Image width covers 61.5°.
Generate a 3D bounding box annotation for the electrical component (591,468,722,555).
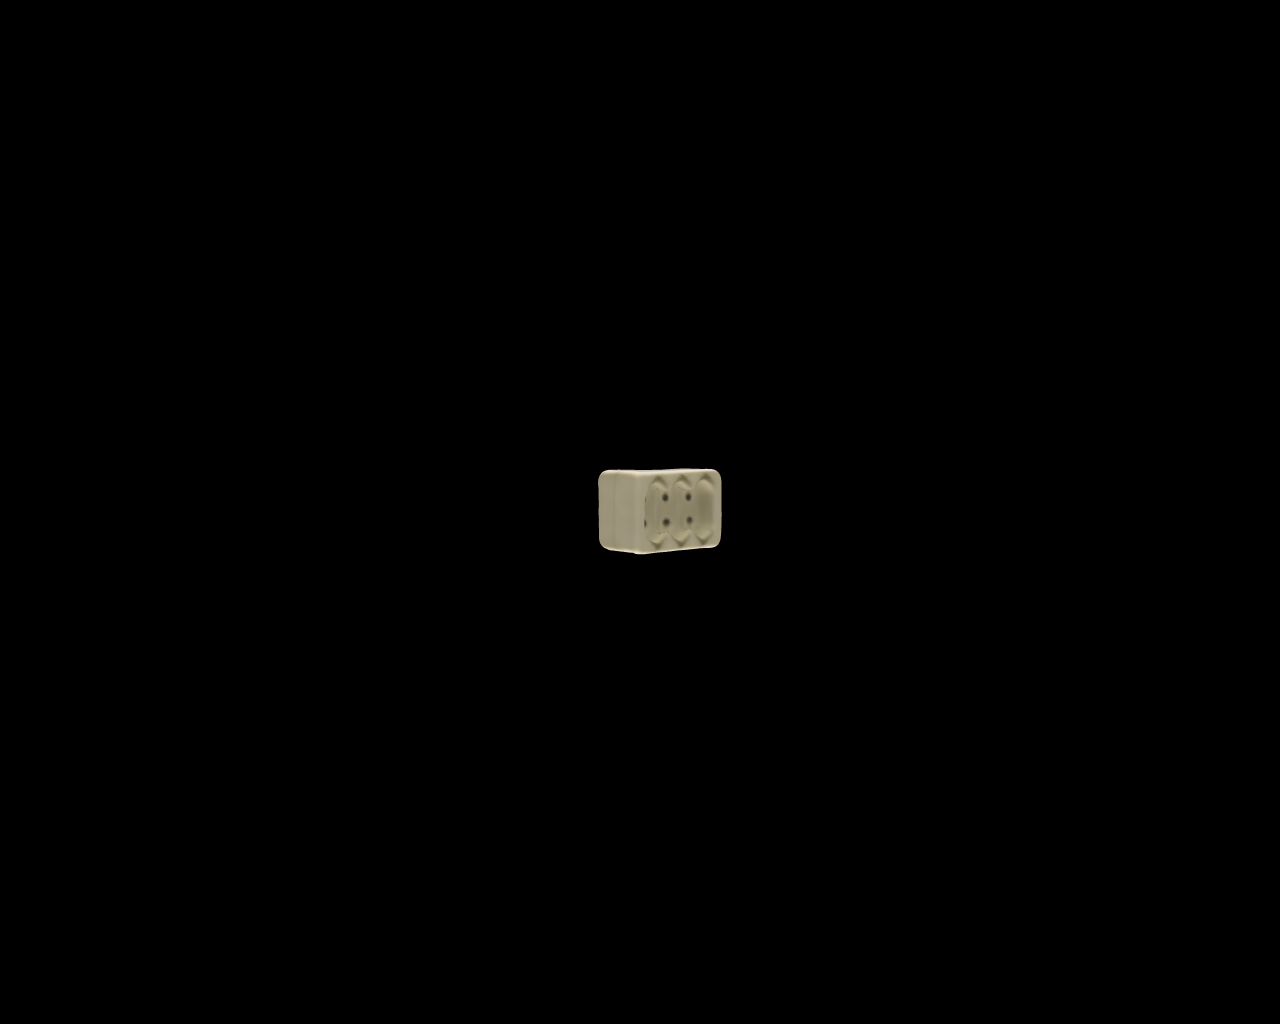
[{"bbox_3d":[0.001,-0.003,0.650,0.066,0.047,0.076,-3,5,-37],"label":"electrical component"}]
